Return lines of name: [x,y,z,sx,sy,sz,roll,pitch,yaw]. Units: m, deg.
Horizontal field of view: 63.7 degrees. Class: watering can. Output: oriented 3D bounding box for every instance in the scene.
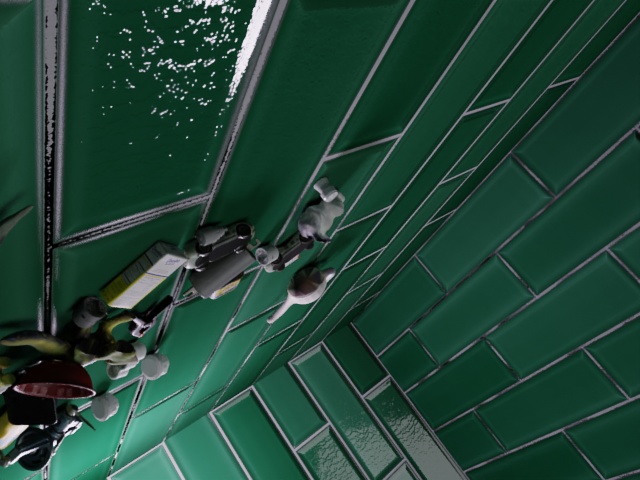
watering can: [-0.081,0.214,2.053,0.349,0.105,0.221,-37,163,-7]

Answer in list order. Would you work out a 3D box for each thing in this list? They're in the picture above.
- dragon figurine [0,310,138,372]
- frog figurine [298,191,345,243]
dragon figurine: [-0.574,0.262,1.177,0.240,0.124,0.408,-37,154,22]
frog figurine: [0.005,-0.077,1.523,0.137,0.123,0.159,14,90,-58]
